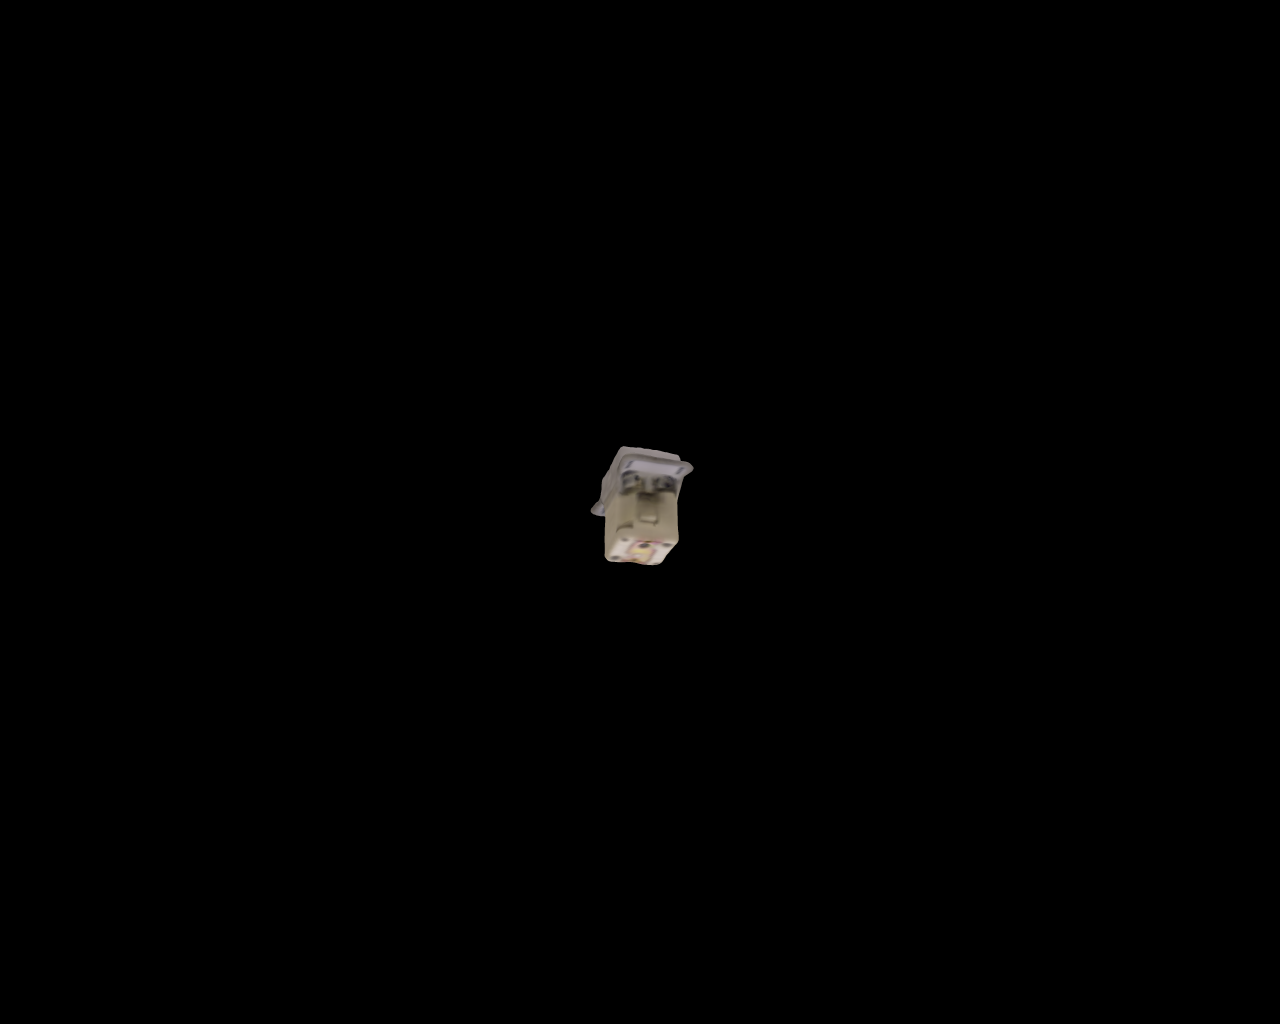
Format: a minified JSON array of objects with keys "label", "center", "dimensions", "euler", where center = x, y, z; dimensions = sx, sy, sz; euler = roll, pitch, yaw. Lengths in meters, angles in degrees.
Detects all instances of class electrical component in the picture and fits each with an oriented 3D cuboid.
[{"label":"electrical component","center":[0.001,-0.003,0.650],"dimensions":[0.042,0.064,0.081],"euler":[7,-27,-14]}]
